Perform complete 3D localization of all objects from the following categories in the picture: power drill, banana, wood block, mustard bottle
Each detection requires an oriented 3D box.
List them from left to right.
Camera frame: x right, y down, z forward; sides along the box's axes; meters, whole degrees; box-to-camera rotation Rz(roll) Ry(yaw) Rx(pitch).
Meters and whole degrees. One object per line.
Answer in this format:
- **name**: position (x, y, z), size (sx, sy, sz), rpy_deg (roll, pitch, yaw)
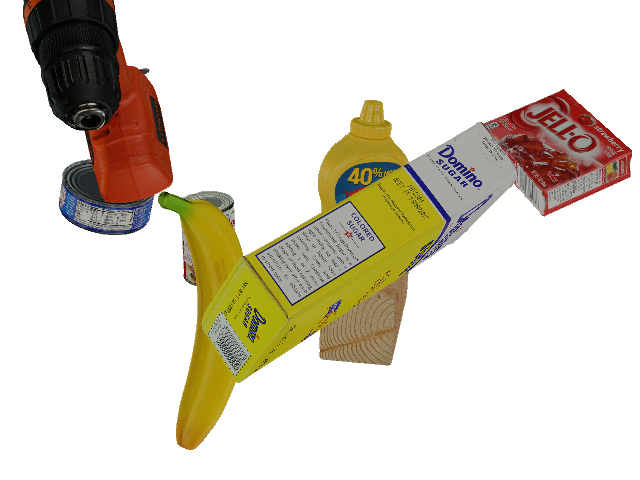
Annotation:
- **power drill**: position (-0.141, -0.105, 0.681), size (0.057, 0.184, 0.187), rpy_deg (-13, -31, -4)
- **banana**: position (-0.082, 0.052, 0.766), size (0.069, 0.198, 0.037), rpy_deg (-15, 22, -32)
- **mustard bottle**: position (0.044, -0.047, 1.083), size (0.096, 0.192, 0.058), rpy_deg (-3, 21, -21)
- **wood block**: position (0.060, 0.072, 1.367), size (0.091, 0.090, 0.206), rpy_deg (4, 21, 8)

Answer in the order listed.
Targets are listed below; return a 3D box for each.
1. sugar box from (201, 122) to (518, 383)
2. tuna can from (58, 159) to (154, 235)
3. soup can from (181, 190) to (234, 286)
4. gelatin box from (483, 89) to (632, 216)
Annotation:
- **sugar box**: position (0.023, 0.005, 0.585), size (0.176, 0.048, 0.093), rpy_deg (-28, -13, -30)
- **tuna can**: position (-0.197, -0.040, 0.987), size (0.086, 0.034, 0.086), rpy_deg (12, 28, -7)
- **soup can**: position (-0.139, -0.002, 1.322), size (0.068, 0.102, 0.068), rpy_deg (0, 26, 0)
- **gelatin box**: position (0.170, -0.066, 0.777), size (0.073, 0.030, 0.089), rpy_deg (-23, 46, -9)
